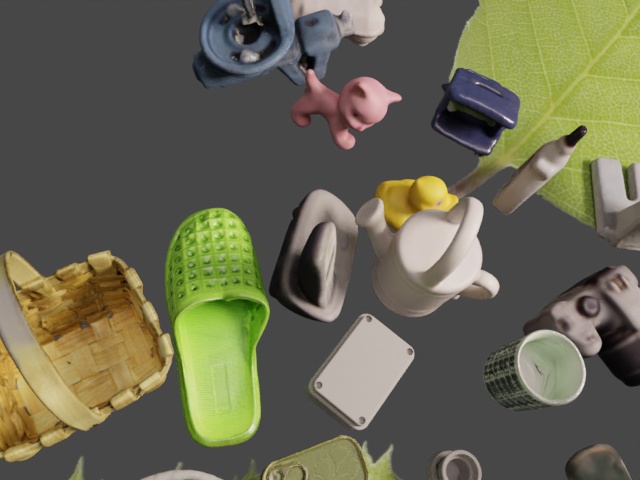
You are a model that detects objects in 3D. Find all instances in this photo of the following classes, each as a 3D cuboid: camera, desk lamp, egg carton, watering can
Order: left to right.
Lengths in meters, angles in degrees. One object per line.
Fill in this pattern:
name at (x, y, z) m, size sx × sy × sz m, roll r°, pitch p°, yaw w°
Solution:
egg carton at (0.018, -0.337, 0.824) m, size 0.150 × 0.069 × 0.107 m, roll 1°, pitch 69°, yaw -10°
watering can at (0.121, 0.015, 0.641) m, size 0.173 × 0.194 × 0.101 m, roll 8°, pitch 68°, yaw -7°
camera at (0.353, 0.114, 0.698) m, size 0.143 × 0.100 × 0.136 m, roll -30°, pitch 77°, yaw -19°
desk lamp at (0.449, -0.054, 0.719) m, size 0.118 × 0.213 × 0.203 m, roll 7°, pitch 68°, yaw -8°

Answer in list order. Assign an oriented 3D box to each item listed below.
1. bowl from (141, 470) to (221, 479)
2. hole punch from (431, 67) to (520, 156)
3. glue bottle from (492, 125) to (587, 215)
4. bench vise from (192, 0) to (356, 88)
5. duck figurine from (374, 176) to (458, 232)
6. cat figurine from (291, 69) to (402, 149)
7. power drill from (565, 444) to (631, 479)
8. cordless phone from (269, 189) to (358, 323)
bowl at (-0.137, 0.307, 0.545) m, size 0.167 × 0.074 × 0.167 m, roll 4°, pitch 69°, yaw -9°
hole punch at (0.220, -0.191, 0.795) m, size 0.108 × 0.091 × 0.101 m, roll 27°, pitch 67°, yaw 0°
glue bottle at (0.283, -0.094, 0.725) m, size 0.037 × 0.173 × 0.078 m, roll 41°, pitch 68°, yaw 7°
bench vise at (-0.058, -0.283, 0.708) m, size 0.208 × 0.219 × 0.121 m, roll -30°, pitch 77°, yaw -19°
duck figurine at (0.124, -0.053, 0.726) m, size 0.104 × 0.086 × 0.077 m, roll 20°, pitch 67°, yaw -3°
cat figurine at (0.033, -0.181, 0.741) m, size 0.128 × 0.117 × 0.067 m, roll 26°, pitch 67°, yaw 0°
power drill at (0.350, 0.257, 0.584) m, size 0.076 × 0.208 × 0.229 m, roll -19°, pitch 74°, yaw -16°
cordless phone at (0.006, 0.002, 0.629) m, size 0.094 × 0.185 × 0.147 m, roll 14°, pitch 67°, yaw -5°
